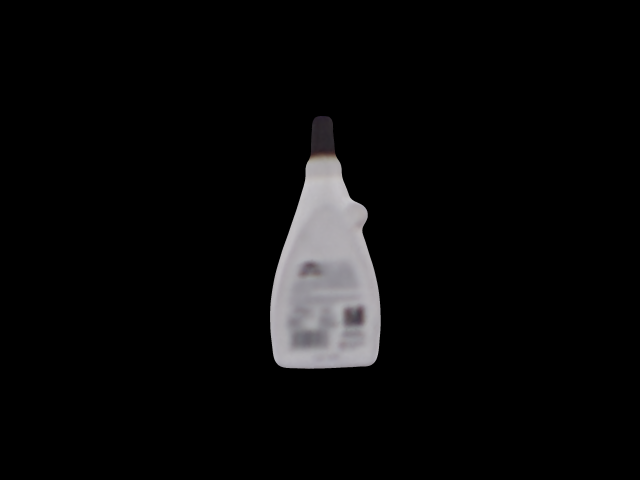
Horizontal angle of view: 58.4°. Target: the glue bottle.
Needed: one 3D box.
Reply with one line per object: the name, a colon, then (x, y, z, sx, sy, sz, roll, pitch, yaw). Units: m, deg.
glue bottle: (0.004, 0.001, 0.400, 0.078, 0.173, 0.037, 0, 7, -4)
